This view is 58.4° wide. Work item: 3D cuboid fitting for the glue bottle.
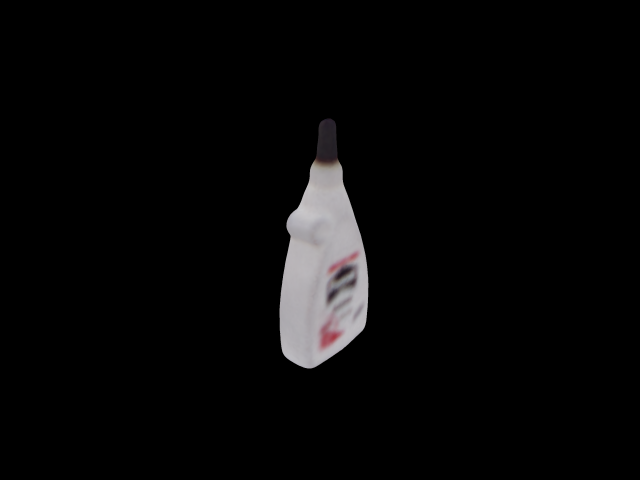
[{"bbox_3d":[0.004,0.001,0.400,0.037,0.173,0.078,18,32,32],"label":"glue bottle"}]
